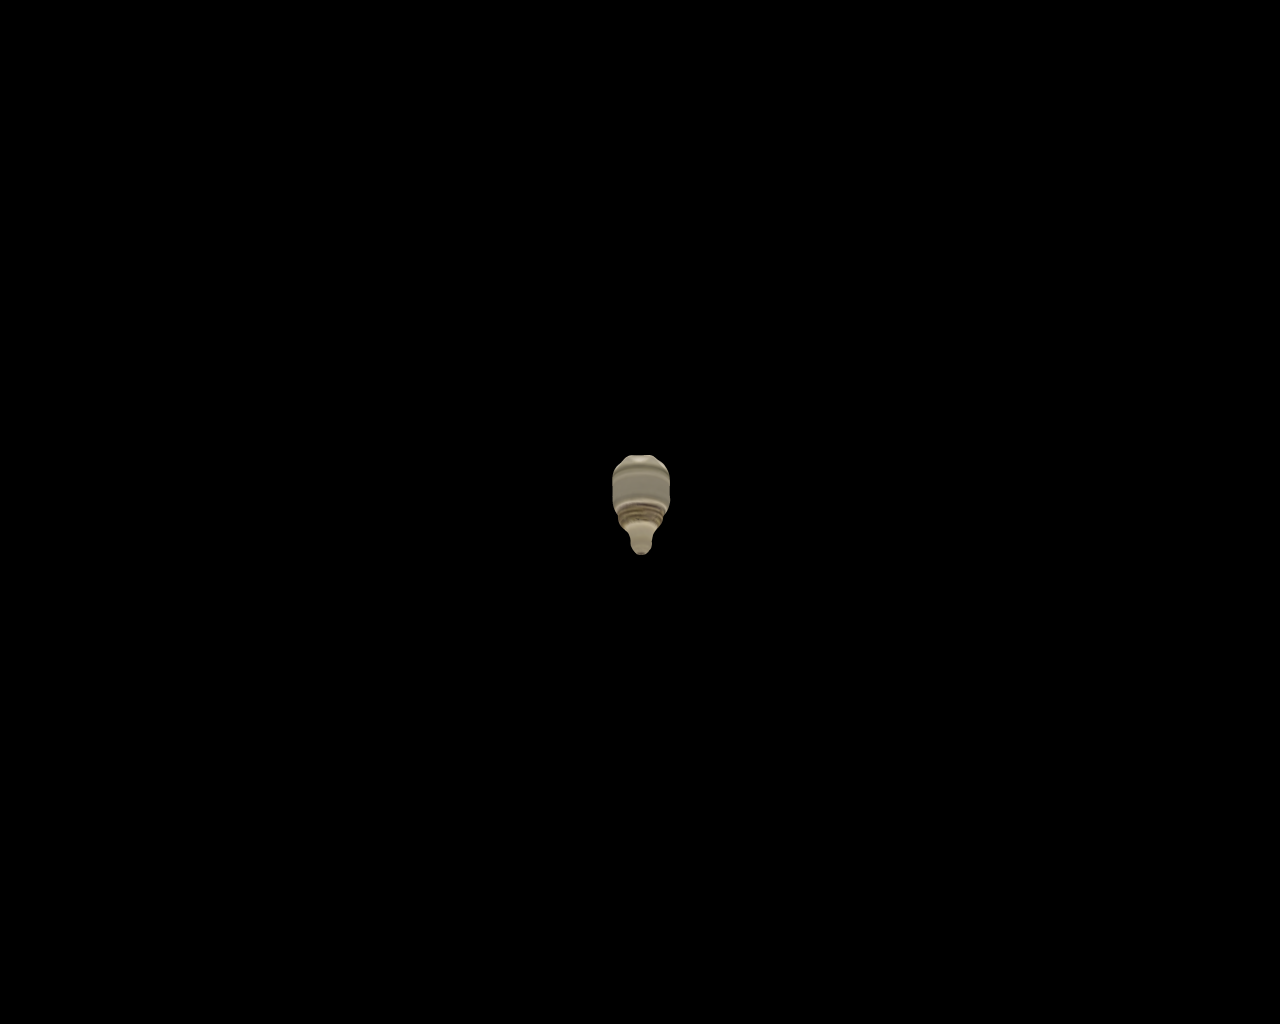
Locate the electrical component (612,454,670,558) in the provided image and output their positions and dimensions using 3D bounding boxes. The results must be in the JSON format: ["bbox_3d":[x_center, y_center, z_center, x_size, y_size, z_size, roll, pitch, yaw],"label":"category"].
[{"bbox_3d":[0.001,-0.003,0.650,0.035,0.061,0.035,0,-24,0],"label":"electrical component"}]
